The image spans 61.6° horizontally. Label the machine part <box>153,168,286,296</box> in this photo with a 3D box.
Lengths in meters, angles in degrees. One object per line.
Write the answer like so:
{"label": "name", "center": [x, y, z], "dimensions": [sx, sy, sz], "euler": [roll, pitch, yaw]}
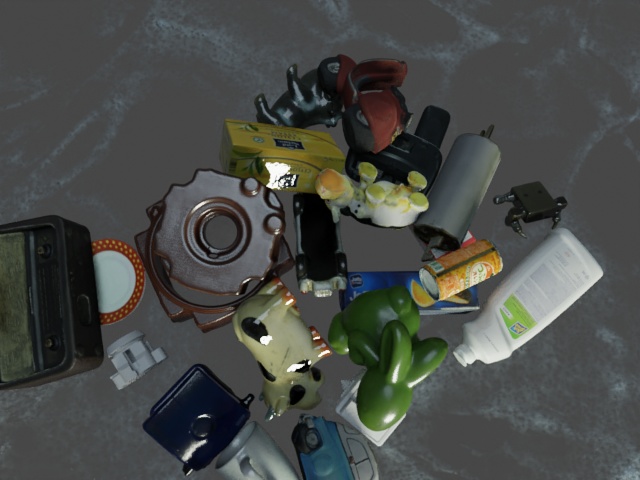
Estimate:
{"label": "machine part", "center": [-0.133, -0.010, 0.715], "dimensions": [0.179, 0.056, 0.179], "euler": [0, 90, 1]}

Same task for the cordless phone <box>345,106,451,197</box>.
{"label": "cordless phone", "center": [0.134, -0.163, 0.868], "dimensions": [0.147, 0.088, 0.184], "euler": [23, 65, 3]}

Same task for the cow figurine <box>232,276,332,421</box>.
{"label": "cow figurine", "center": [-0.054, 0.161, 0.740], "dimensions": [0.127, 0.086, 0.194], "euler": [-32, 114, -5]}

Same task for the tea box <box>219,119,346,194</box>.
{"label": "tea box", "center": [-0.059, -0.123, 0.800], "dimensions": [0.169, 0.068, 0.098], "euler": [4, 32, -22]}

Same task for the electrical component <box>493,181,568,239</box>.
{"label": "electrical component", "center": [0.339, -0.049, 0.862], "dimensions": [0.102, 0.045, 0.078], "euler": [-18, 50, -10]}

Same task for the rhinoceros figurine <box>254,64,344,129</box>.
{"label": "rhinoceros figurine", "center": [-0.017, -0.222, 0.866], "dimensions": [0.190, 0.073, 0.112], "euler": [-37, 80, -11]}

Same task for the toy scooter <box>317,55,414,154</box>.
{"label": "toy scooter", "center": [0.085, -0.214, 0.800], "dimensions": [0.135, 0.075, 0.184], "euler": [-16, 64, -11]}

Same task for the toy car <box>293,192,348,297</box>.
{"label": "toy car", "center": [-0.002, -0.002, 0.796], "dimensions": [0.074, 0.056, 0.202], "euler": [-3, 53, -3]}

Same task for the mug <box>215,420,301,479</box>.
{"label": "mug", "center": [-0.074, 0.312, 0.724], "dimensions": [0.107, 0.109, 0.081], "euler": [44, 75, -6]}

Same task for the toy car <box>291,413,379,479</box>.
{"label": "toy car", "center": [0.025, 0.309, 0.729], "dimensions": [0.103, 0.109, 0.161], "euler": [-12, 73, -12]}

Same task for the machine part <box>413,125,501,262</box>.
{"label": "machine part", "center": [0.208, -0.072, 0.810], "dimensions": [0.079, 0.079, 0.243], "euler": [27, 75, 3]}

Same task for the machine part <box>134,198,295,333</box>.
{"label": "machine part", "center": [-0.154, 0.018, 0.796], "dimensions": [0.201, 0.087, 0.201], "euler": [-25, 79, -10]}

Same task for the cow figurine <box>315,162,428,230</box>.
{"label": "cow figurine", "center": [0.065, -0.057, 0.778], "dimensions": [0.167, 0.098, 0.068], "euler": [7, 56, -16]}

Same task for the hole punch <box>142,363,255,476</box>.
{"label": "hole punch", "center": [-0.169, 0.244, 0.742], "dimensions": [0.116, 0.092, 0.142], "euler": [42, 75, 3]}

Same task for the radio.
{"label": "radio", "center": [-0.392, 0.086, 0.761], "dimensions": [0.131, 0.073, 0.229], "euler": [-13, 79, 8]}

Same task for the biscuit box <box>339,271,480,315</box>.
{"label": "biscuit box", "center": [0.131, 0.080, 0.808], "dimensions": [0.203, 0.062, 0.059], "euler": [-1, 75, -4]}

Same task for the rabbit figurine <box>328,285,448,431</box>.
{"label": "rabbit figurine", "center": [0.094, 0.156, 0.696], "dimensions": [0.121, 0.159, 0.170], "euler": [20, 50, -20]}
